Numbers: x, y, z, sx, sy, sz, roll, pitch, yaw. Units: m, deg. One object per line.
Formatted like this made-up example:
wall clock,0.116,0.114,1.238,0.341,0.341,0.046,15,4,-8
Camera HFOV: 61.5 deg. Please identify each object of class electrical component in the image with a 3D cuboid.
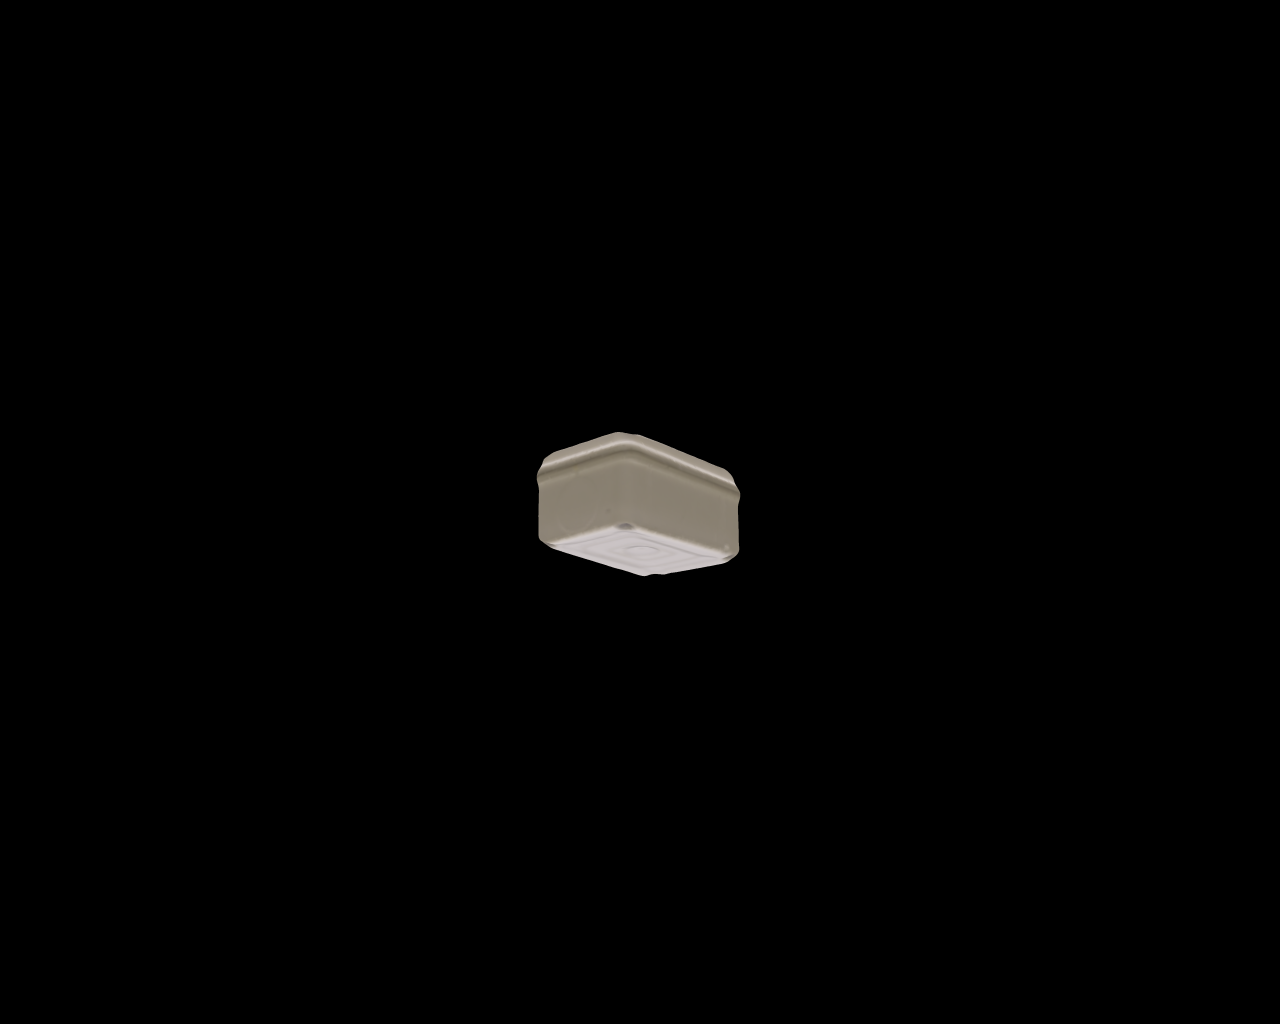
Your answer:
electrical component,0.001,-0.003,0.650,0.078,0.057,0.113,-14,-22,38
